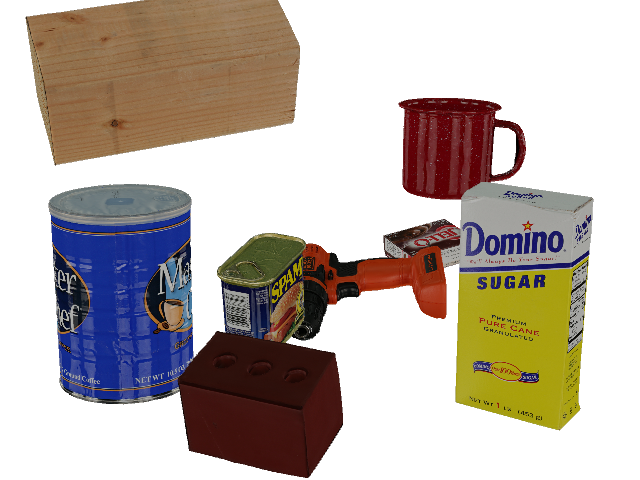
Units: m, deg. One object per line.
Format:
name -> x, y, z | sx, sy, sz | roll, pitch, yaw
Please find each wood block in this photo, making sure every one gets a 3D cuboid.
wood block -> -0.130, -0.140, 0.890 | 0.205, 0.090, 0.091 | -12, -37, -16

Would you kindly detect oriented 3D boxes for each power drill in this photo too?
power drill -> 0.051, 0.057, 1.241 | 0.187, 0.057, 0.184 | 0, 28, 3

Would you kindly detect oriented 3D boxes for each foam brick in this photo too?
foam brick -> -0.033, 0.092, 0.604 | 0.078, 0.051, 0.053 | 8, 31, 20

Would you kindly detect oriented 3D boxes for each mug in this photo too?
mug -> 0.129, -0.084, 0.976 | 0.117, 0.081, 0.093 | 4, 15, 13

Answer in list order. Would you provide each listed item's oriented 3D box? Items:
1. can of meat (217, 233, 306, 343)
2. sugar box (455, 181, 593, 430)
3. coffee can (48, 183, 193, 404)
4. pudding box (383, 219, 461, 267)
can of meat -> -0.053, 0.053, 1.011 | 0.057, 0.084, 0.102 | 9, 28, 21
sugar box -> 0.153, 0.049, 0.817 | 0.093, 0.176, 0.048 | 10, 23, 32
coffee can -> -0.146, 0.037, 0.795 | 0.103, 0.140, 0.103 | 1, 15, 0
pudding box -> 0.164, 0.010, 1.605 | 0.113, 0.039, 0.090 | -17, 27, -20
